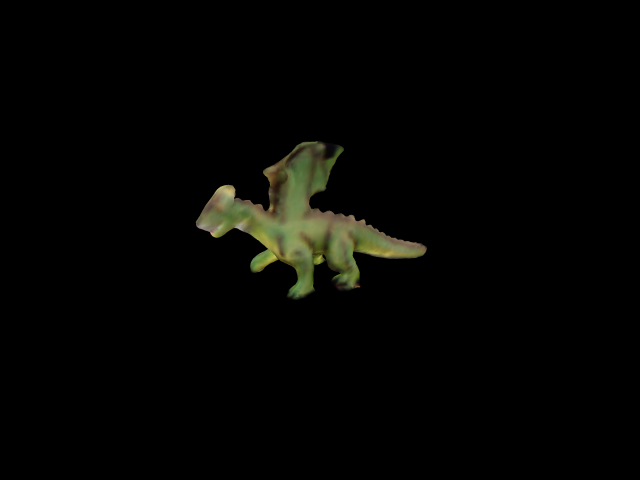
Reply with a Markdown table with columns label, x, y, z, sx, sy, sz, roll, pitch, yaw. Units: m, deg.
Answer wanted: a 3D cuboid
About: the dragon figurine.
| label | x | y | z | sx | sy | sz | roll | pitch | yaw |
| --- | --- | --- | --- | --- | --- | --- | --- | --- | --- |
| dragon figurine | 0.003 | -0.043 | 0.850 | 0.412 | 0.238 | 0.124 | -11 | 29 | -20 |
